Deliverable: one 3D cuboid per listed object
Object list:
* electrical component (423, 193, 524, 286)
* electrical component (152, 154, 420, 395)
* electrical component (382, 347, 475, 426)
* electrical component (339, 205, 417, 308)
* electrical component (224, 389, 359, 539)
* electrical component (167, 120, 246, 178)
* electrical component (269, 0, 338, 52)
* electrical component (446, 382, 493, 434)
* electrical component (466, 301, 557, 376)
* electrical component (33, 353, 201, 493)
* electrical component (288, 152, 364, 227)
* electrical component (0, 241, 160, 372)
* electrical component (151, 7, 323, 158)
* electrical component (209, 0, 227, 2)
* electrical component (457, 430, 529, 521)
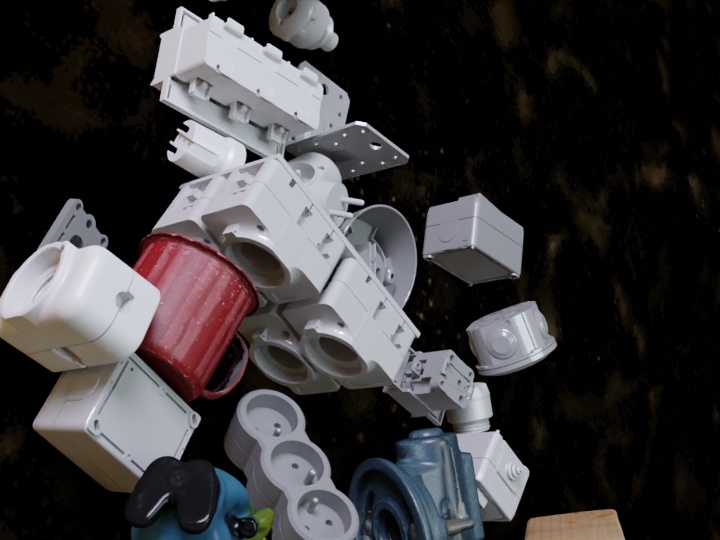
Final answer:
[{"bbox_3d":[0.114,-0.027,1.036,0.096,0.062,0.061,29,60,-42],"label":"electrical component"},{"bbox_3d":[-0.055,0.013,0.797,0.186,0.105,0.060,52,47,-28],"label":"electrical component"},{"bbox_3d":[0.062,0.098,0.946,0.081,0.064,0.042,43,51,-34],"label":"electrical component"},{"bbox_3d":[0.000,0.000,0.896,0.099,0.064,0.099,14,71,-47],"label":"electrical component"},{"bbox_3d":[-0.056,0.161,0.775,0.052,0.073,0.138,-6,48,-34],"label":"electrical component"},{"bbox_3d":[-0.115,-0.086,0.803,0.046,0.040,0.040,28,61,-36],"label":"electrical component"},{"bbox_3d":[-0.043,-0.207,0.911,0.062,0.048,0.048,29,60,-49],"label":"electrical component"},{"bbox_3d":[0.102,0.137,0.999,0.043,0.043,0.062,-9,89,-50],"label":"electrical component"},{"bbox_3d":[0.145,0.067,1.038,0.080,0.080,0.051,-26,96,-49],"label":"electrical component"},{"bbox_3d":[-0.156,0.102,0.699,0.096,0.061,0.061,53,46,-38],"label":"electrical component"},{"bbox_3d":[-0.036,-0.054,0.857,0.077,0.079,0.044,-52,143,-42],"label":"electrical component"},{"bbox_3d":[-0.178,0.022,0.659,0.059,0.095,0.053,43,51,-35],"label":"electrical component"},{"bbox_3d":[-0.090,-0.142,0.826,0.121,0.063,0.078,26,62,-43],"label":"electrical component"},{"bbox_3d":[-0.083,-0.263,0.824,0.078,0.113,0.057,59,41,-21],"label":"electrical component"},{"bbox_3d":[0.099,0.184,0.943,0.061,0.096,0.061,53,47,-27],"label":"electrical component"}]
